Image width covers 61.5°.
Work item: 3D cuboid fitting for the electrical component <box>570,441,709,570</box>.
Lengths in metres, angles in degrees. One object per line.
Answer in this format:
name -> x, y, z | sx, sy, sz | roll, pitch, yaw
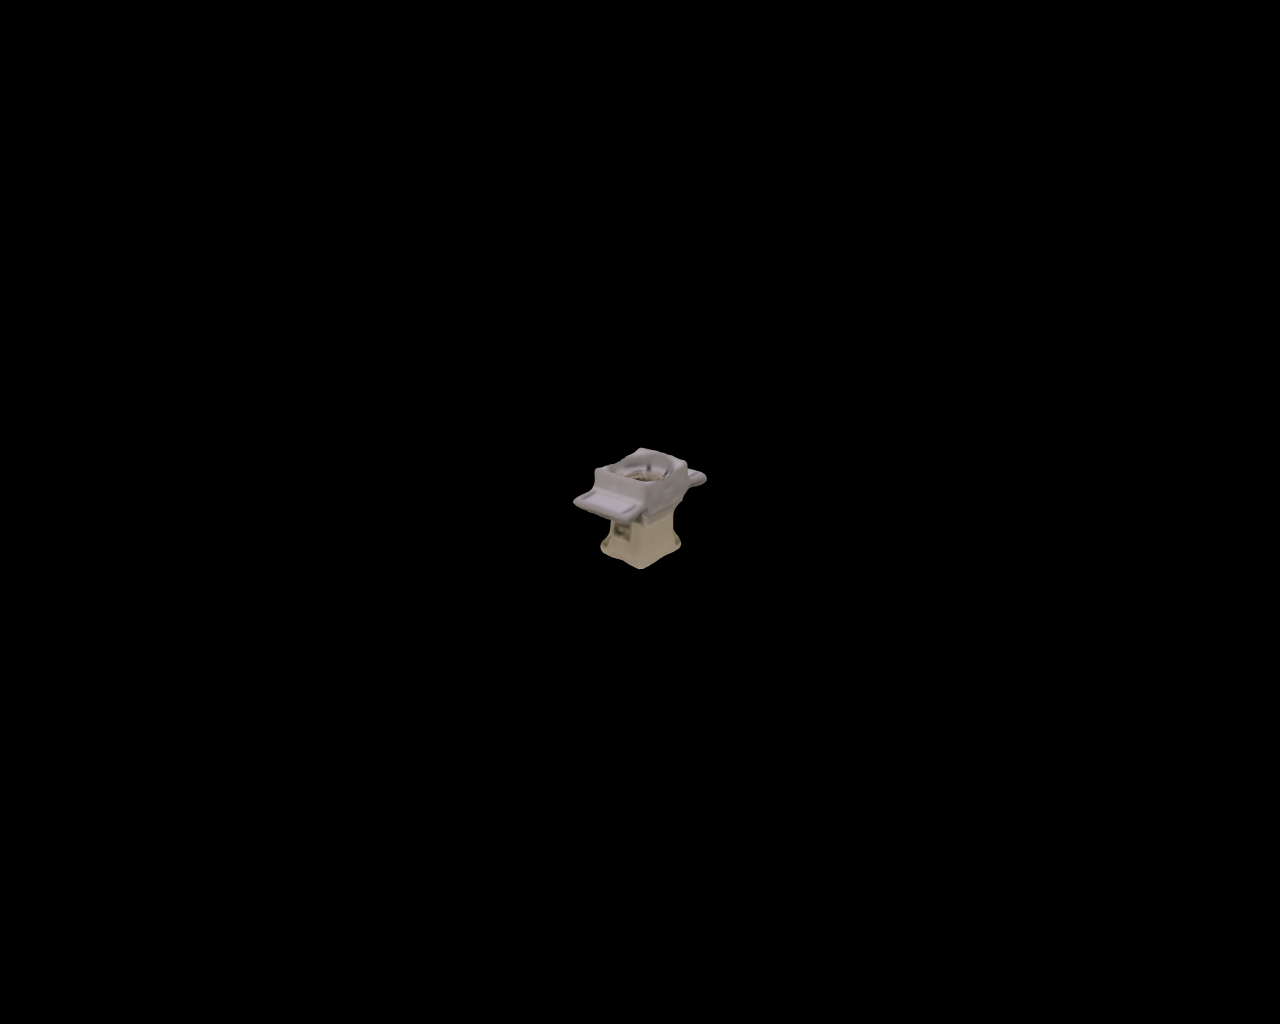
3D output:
electrical component -> 0.001, -0.003, 0.650 | 0.042, 0.063, 0.081 | 21, 33, 36
